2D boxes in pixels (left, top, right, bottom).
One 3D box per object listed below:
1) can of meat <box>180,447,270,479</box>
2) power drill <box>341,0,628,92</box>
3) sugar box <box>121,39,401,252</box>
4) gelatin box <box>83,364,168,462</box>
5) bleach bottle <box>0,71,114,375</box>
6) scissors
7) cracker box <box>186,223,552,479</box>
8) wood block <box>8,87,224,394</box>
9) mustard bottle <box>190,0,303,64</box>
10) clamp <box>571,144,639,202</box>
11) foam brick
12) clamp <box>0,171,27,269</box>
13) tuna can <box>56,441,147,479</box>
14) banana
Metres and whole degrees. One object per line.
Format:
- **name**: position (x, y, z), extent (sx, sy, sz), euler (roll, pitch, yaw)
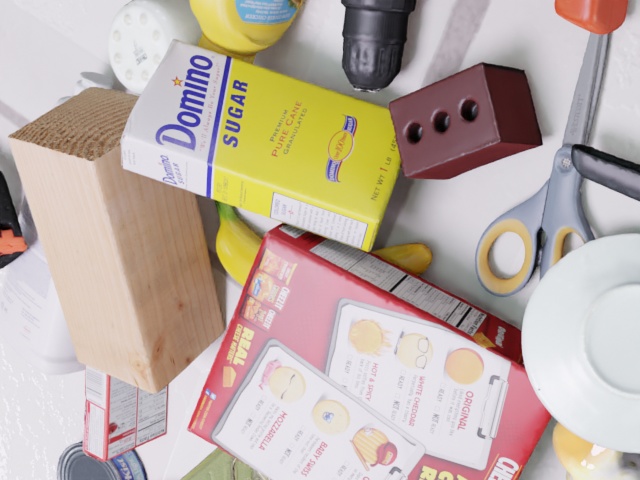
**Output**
- **can of meat**: position (-0.050, 0.181, 0.822), extent (0.102, 0.083, 0.057), euler (-45, 74, 34)
- **power drill**: position (0.094, -0.173, 0.653), extent (0.188, 0.057, 0.184), euler (15, 108, 34)
- **sugar box**: position (-0.034, -0.065, 0.709), extent (0.176, 0.093, 0.048), euler (19, 148, 2)
- **gelatin box**: position (-0.163, 0.133, 0.899), extent (0.030, 0.073, 0.089), euler (17, 111, 33)
- **bleach bottle**: position (-0.210, -0.017, 0.904), extent (0.103, 0.067, 0.251), euler (33, 116, 33)
- **scissors**: position (0.141, -0.042, 0.678), extent (0.096, 0.016, 0.202), euler (2, 98, 38)
- **cracker box**: position (0.037, 0.104, 0.719), extent (0.214, 0.072, 0.164), euler (27, 111, 12)
- **wood block**: position (-0.148, 0.000, 0.807), extent (0.091, 0.090, 0.206), euler (15, 130, 32)
- **mustard bottle**: position (-0.040, -0.190, 0.722), extent (0.058, 0.096, 0.192), euler (37, 119, 22)
- **clamp**: position (0.238, -0.031, 0.597), extent (0.171, 0.039, 0.120), euler (45, 125, 11)
- **foam brick**: position (0.091, -0.074, 0.676), extent (0.078, 0.051, 0.053), euler (-20, 78, 42)
- **clamp**: position (-0.309, -0.021, 0.956), extent (0.210, 0.036, 0.165), euler (41, 128, 48)
- **tuna can**: position (-0.197, 0.220, 0.968), extent (0.086, 0.033, 0.086), euler (8, 105, 33)
- **banana**: position (-0.009, 0.018, 0.785), extent (0.198, 0.037, 0.070), euler (15, 110, 32)
